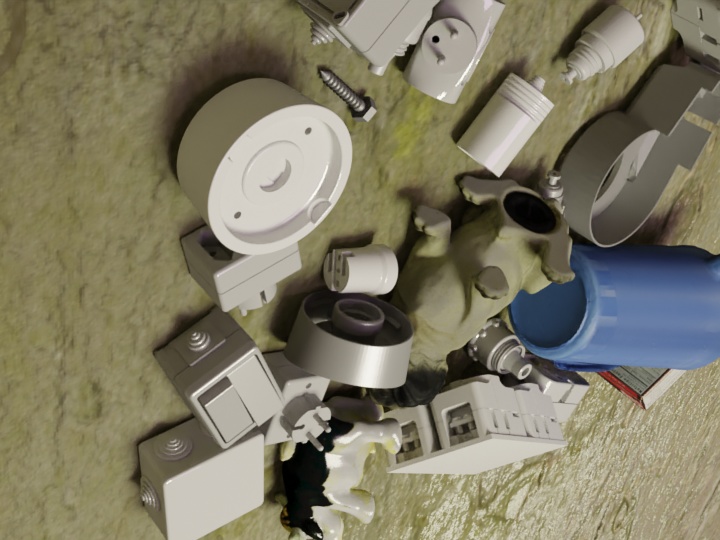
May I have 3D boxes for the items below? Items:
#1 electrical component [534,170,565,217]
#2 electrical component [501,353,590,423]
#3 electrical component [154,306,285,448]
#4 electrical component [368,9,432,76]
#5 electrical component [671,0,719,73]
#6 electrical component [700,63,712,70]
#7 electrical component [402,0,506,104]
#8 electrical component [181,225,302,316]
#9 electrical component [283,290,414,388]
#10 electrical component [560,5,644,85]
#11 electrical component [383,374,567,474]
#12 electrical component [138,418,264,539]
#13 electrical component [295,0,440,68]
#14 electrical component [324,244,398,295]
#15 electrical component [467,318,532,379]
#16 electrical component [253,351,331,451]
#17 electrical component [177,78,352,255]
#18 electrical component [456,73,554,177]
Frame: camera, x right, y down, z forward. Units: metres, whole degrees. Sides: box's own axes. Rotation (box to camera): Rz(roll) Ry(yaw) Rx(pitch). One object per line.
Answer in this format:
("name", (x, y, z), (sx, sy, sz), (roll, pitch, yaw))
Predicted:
("electrical component", (0.163, -0.052, 0.954), (0.040, 0.040, 0.078), (-18, 134, -34))
("electrical component", (0.191, 0.129, 1.137), (0.095, 0.054, 0.059), (12, 114, -50))
("electrical component", (-0.102, 0.078, 0.791), (0.062, 0.061, 0.096), (-37, 142, -14))
("electrical component", (0.023, -0.160, 0.721), (0.035, 0.035, 0.061), (3, 123, -46))
("electrical component", (0.348, -0.254, 0.937), (0.150, 0.062, 0.089), (-43, 143, -6))
("electrical component", (0.352, -0.187, 0.995), (0.040, 0.078, 0.040), (-43, 153, -29))
("electrical component", (0.063, -0.155, 0.738), (0.077, 0.044, 0.079), (-63, 180, 20))
("electrical component", (-0.080, 0.002, 0.755), (0.066, 0.047, 0.076), (-31, 140, -21))
("electrical component", (-0.008, 0.058, 0.841), (0.099, 0.099, 0.064), (-7, 122, -41))
("electrical component", (0.194, -0.179, 0.869), (0.078, 0.040, 0.040), (-42, 143, -8))
("electrical component", (0.108, 0.148, 1.015), (0.105, 0.060, 0.186), (-23, 159, 25))
("electrical component", (-0.126, 0.162, 0.854), (0.100, 0.048, 0.099), (-23, 137, -29))
("electrical component", (0.006, -0.173, 0.668), (0.096, 0.062, 0.061), (-50, 144, 4))
("electrical component", (0.000, 0.000, 0.841), (0.046, 0.040, 0.040), (-3, 125, -38))
("electrical component", (0.137, 0.079, 1.031), (0.048, 0.062, 0.048), (-27, 138, -26))
("electrical component", (-0.049, 0.112, 0.861), (0.047, 0.077, 0.065), (-5, 126, -43))
("electrical component", (-0.066, -0.071, 0.691), (0.108, 0.060, 0.108), (-27, 139, -26))
("electrical component", (0.117, -0.118, 0.846), (0.081, 0.043, 0.043), (-53, 143, 7))
